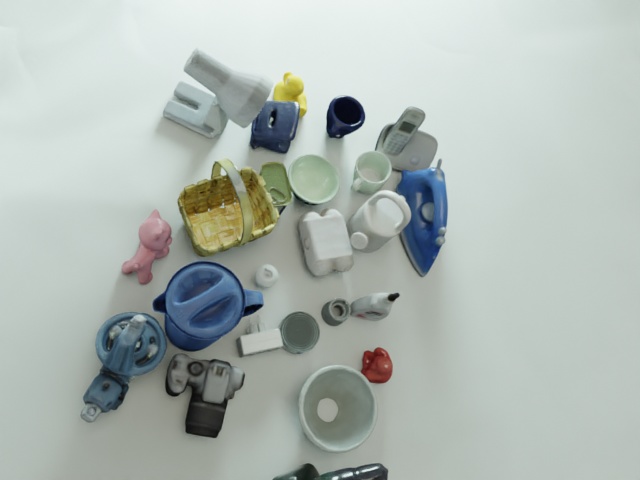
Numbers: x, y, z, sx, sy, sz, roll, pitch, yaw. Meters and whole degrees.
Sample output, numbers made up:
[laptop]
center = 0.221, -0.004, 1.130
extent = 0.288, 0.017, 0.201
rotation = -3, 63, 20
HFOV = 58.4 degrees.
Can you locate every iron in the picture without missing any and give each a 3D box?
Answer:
[iron]
center = 0.257, -0.056, 1.323
extent = 0.119, 0.141, 0.258
rotation = 3, 71, -17

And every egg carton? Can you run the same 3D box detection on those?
[egg carton]
center = 0.012, 0.005, 1.260
extent = 0.107, 0.069, 0.150
rotation = -10, 75, -21

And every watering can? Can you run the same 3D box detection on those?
[watering can]
center = 0.131, -0.041, 1.247
extent = 0.101, 0.193, 0.173
rotation = 26, 66, -8

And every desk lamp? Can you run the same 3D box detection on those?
[desk lamp]
center = -0.216, -0.304, 1.210
extent = 0.203, 0.213, 0.118
rotation = 23, 66, -10

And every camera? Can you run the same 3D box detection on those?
[camera]
center = -0.221, 0.292, 1.067
extent = 0.143, 0.100, 0.137
rotation = 15, 68, -13

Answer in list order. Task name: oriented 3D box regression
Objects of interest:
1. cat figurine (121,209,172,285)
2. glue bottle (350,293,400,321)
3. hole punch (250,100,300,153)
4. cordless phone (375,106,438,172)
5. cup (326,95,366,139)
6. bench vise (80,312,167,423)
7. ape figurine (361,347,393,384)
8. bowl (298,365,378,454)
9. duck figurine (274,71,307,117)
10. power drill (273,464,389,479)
[cat figurine]
center = -0.332, 0.011, 1.117
extent = 0.067, 0.117, 0.128
rotation = 28, 66, -7
[glue bottle]
center = 0.124, 0.133, 1.197
extent = 0.078, 0.173, 0.037
rotation = 9, 69, -15
[hole punch]
center = -0.103, -0.263, 1.301
extent = 0.101, 0.091, 0.109
rotation = 13, 68, -14
[cordless phone]
center = 0.222, -0.239, 1.350
extent = 0.148, 0.184, 0.094
rotation = 13, 68, -14
[cup]
center = 0.045, -0.271, 1.351
extent = 0.092, 0.094, 0.118
rotation = 34, 65, -5
[bench vise]
center = -0.334, 0.213, 0.991
extent = 0.122, 0.219, 0.207
rotation = 12, 68, -14
[ape figurine]
center = 0.124, 0.265, 1.197
extent = 0.078, 0.092, 0.076
rotation = -36, 85, -25
[bowl]
center = 0.028, 0.339, 1.149
extent = 0.168, 0.074, 0.167
rotation = 6, 70, -16
[duck figurine]
center = -0.062, -0.346, 1.346
extent = 0.078, 0.086, 0.104
rotation = -24, 81, -24
[power drill]
center = -0.012, 0.452, 1.023
extent = 0.230, 0.208, 0.075
rotation = -17, 78, -23
